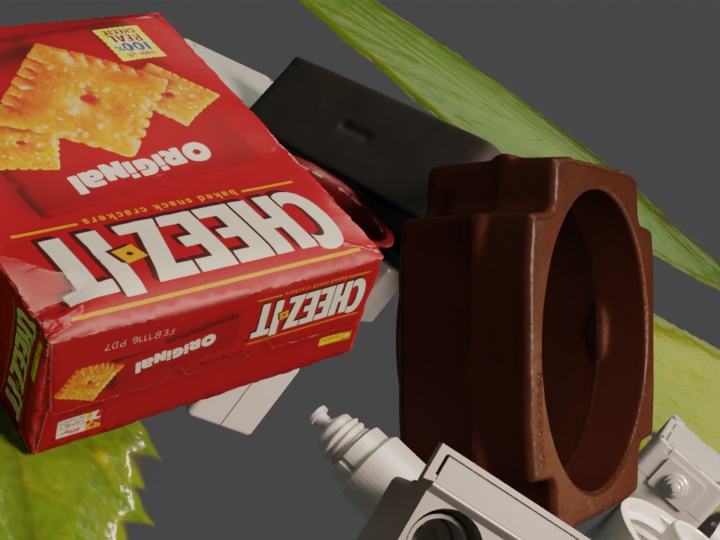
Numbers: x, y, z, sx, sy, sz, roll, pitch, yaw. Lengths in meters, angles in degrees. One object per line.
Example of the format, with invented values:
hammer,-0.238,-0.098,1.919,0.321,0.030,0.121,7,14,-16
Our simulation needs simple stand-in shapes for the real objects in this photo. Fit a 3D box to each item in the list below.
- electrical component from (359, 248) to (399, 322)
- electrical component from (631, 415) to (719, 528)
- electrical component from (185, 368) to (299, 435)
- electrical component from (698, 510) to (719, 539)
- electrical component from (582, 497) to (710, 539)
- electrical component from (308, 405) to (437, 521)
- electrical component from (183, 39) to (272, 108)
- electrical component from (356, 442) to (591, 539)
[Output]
electrical component,0.000,0.000,0.778,0.066,0.047,0.077,43,13,21
electrical component,0.233,0.157,0.799,0.062,0.061,0.096,41,18,15
electrical component,-0.082,0.030,0.539,0.076,0.047,0.083,26,20,-33
electrical component,0.277,0.215,0.767,0.081,0.043,0.043,39,17,7
electrical component,0.182,0.182,0.634,0.108,0.060,0.108,34,17,-12
electrical component,0.005,0.099,0.542,0.078,0.040,0.040,42,18,17
electrical component,-0.103,-0.128,0.893,0.109,0.056,0.108,17,26,-48
electrical component,0.061,0.143,0.487,0.121,0.078,0.063,34,-12,-10
